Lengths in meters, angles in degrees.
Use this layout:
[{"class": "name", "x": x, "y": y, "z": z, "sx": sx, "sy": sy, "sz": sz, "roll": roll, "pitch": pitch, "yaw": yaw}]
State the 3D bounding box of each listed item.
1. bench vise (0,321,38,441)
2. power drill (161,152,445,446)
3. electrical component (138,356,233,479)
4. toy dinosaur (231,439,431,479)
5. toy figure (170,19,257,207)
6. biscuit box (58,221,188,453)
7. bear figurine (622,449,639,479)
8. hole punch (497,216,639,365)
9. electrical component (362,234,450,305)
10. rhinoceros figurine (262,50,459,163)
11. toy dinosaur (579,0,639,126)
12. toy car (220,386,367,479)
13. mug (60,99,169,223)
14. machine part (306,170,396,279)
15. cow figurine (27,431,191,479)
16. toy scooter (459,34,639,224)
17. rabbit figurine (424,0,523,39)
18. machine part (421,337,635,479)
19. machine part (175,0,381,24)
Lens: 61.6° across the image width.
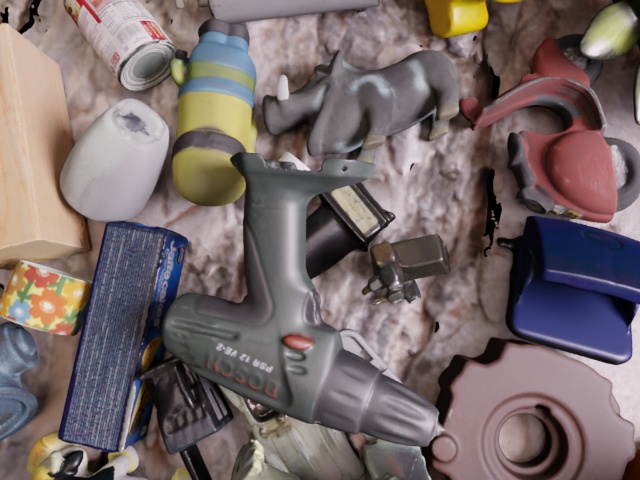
[{"class": "bench vise", "x": -0.343, "y": 0.185, "z": 0.460, "sx": 0.224, "sy": 0.128, "sz": 0.241, "roll": -23, "pitch": 62, "yaw": -19}, {"class": "power drill", "x": -0.007, "y": 0.038, "z": 0.421, "sx": 0.232, "sy": 0.086, "sz": 0.207, "roll": 9, "pitch": 101, "yaw": 17}, {"class": "electrical component", "x": -0.111, "y": 0.161, "z": 0.481, "sx": 0.048, "sy": 0.074, "sz": 0.119, "roll": -28, "pitch": 77, "yaw": -1}, {"class": "toy dinosaur", "x": -0.014, "y": 0.298, "z": 0.427, "sx": 0.192, "sy": 0.131, "sz": 0.404, "roll": 22, "pitch": 112, "yaw": -13}, {"class": "toy figure", "x": -0.102, "y": -0.121, "z": 0.512, "sx": 0.082, "sy": 0.089, "sz": 0.180, "roll": 4, "pitch": 85, "yaw": 10}, {"class": "biscuit box", "x": -0.180, "y": 0.085, "z": 0.503, "sx": 0.063, "sy": 0.059, "sz": 0.202, "roll": 10, "pitch": 83, "yaw": 6}, {"class": "bear figurine", "x": 0.312, "y": 0.210, "z": 0.386, "sx": 0.132, "sy": 0.195, "sz": 0.120, "roll": 27, "pitch": 82, "yaw": 6}, {"class": "hole punch", "x": 0.227, "y": 0.027, "z": 0.456, "sx": 0.142, "sy": 0.092, "sz": 0.116, "roll": 13, "pitch": 53, "yaw": 9}, {"class": "electrical component", "x": 0.076, "y": 0.029, "z": 0.477, "sx": 0.078, "sy": 0.102, "sz": 0.045, "roll": -9, "pitch": 73, "yaw": 12}, {"class": "rhinoceros figurine", "x": 0.040, "y": -0.131, "z": 0.513, "sx": 0.190, "sy": 0.073, "sz": 0.112, "roll": -14, "pitch": 83, "yaw": 1}, {"class": "toy dinosaur", "x": 0.331, "y": -0.190, "z": 0.467, "sx": 0.471, "sy": 0.105, "sz": 0.198, "roll": 41, "pitch": 73, "yaw": -8}, {"class": "toy car", "x": -0.035, "y": 0.150, "z": 0.486, "sx": 0.073, "sy": 0.056, "sz": 0.202, "roll": -33, "pitch": 81, "yaw": -2}, {"class": "mug", "x": -0.176, "y": -0.081, "z": 0.498, "sx": 0.081, "sy": 0.107, "sz": 0.109, "roll": 45, "pitch": 46, "yaw": -7}, {"class": "machine part", "x": -0.001, "y": -0.002, "z": 0.516, "sx": 0.139, "sy": 0.039, "sz": 0.084, "roll": -43, "pitch": 90, "yaw": -5}, {"class": "cow figurine", "x": -0.193, "y": 0.225, "z": 0.466, "sx": 0.167, "sy": 0.098, "sz": 0.068, "roll": 18, "pitch": 90, "yaw": 6}, {"class": "toy scooter", "x": 0.205, "y": -0.097, "z": 0.497, "sx": 0.135, "sy": 0.075, "sz": 0.184, "roll": -11, "pitch": 78, "yaw": 1}, {"class": "rabbit figurine", "x": 0.172, "y": -0.293, "z": 0.517, "sx": 0.173, "sy": 0.122, "sz": 0.162, "roll": -24, "pitch": 83, "yaw": -19}, {"class": "machine part", "x": 0.180, "y": 0.174, "z": 0.471, "sx": 0.179, "sy": 0.056, "sz": 0.179, "roll": 0, "pitch": 82, "yaw": 2}, {"class": "machine part", "x": -0.026, "y": -0.263, "z": 0.533, "sx": 0.243, "sy": 0.079, "sz": 0.079, "roll": -5, "pitch": 82, "yaw": 4}]
